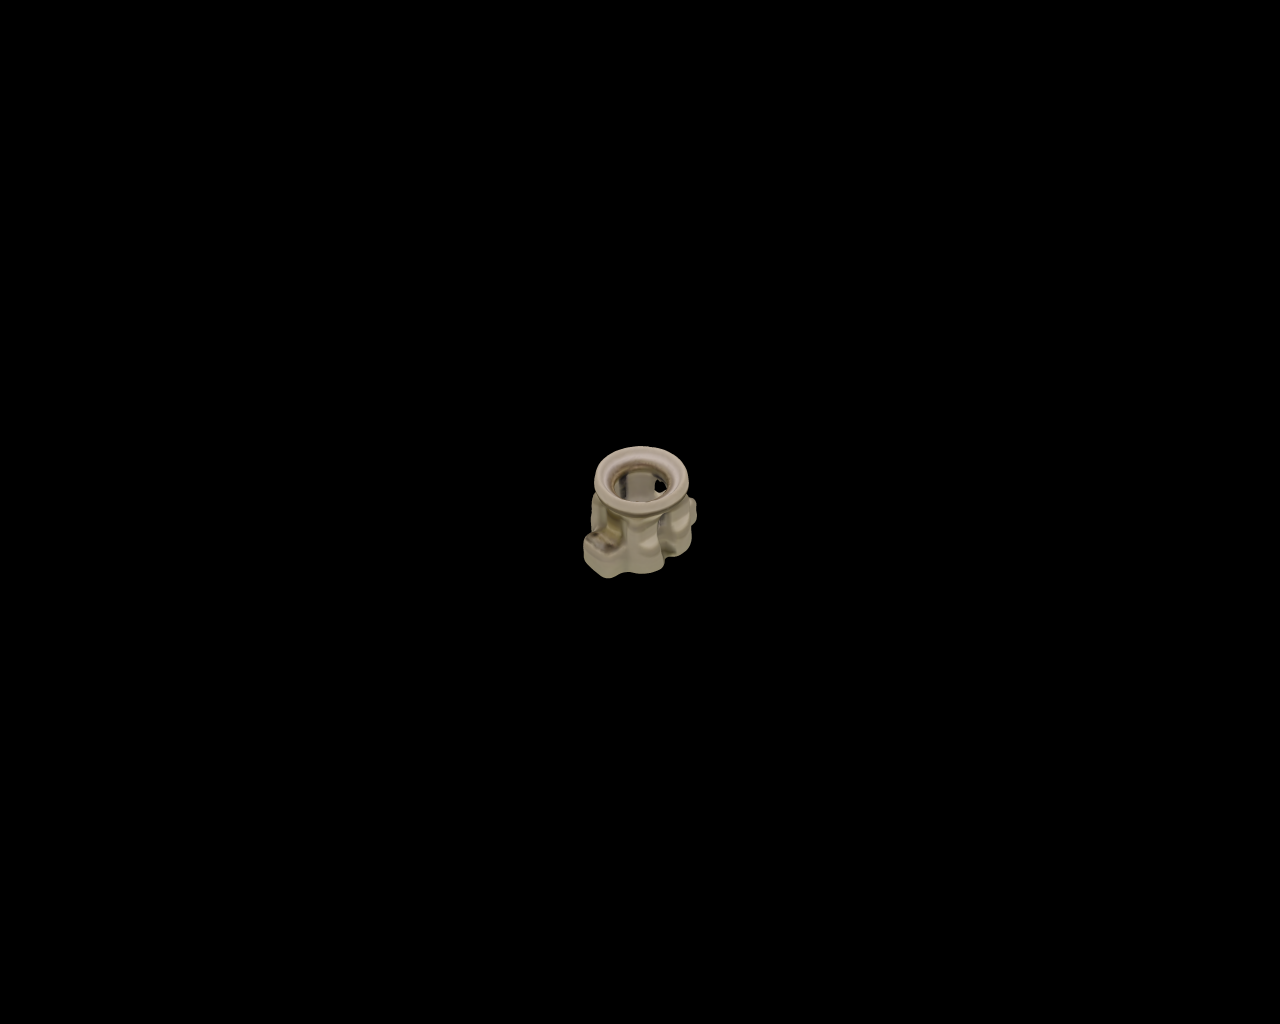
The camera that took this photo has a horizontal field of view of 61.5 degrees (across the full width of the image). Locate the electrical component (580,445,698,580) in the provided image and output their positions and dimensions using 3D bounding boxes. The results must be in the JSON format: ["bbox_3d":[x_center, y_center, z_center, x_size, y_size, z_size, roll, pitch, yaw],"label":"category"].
[{"bbox_3d":[0.001,-0.003,0.650,0.078,0.056,0.058,-31,51,-30],"label":"electrical component"}]
